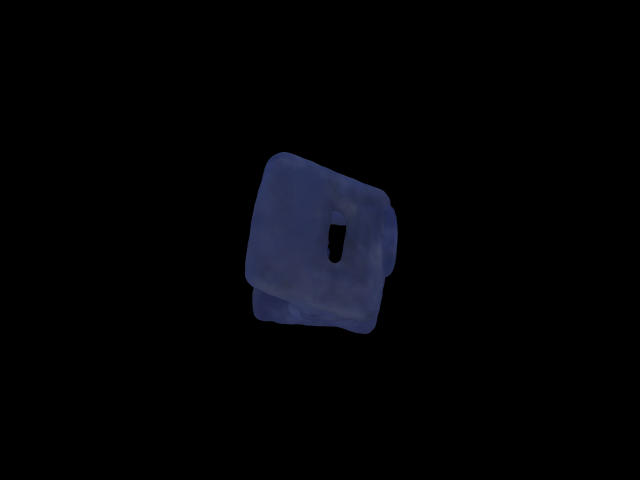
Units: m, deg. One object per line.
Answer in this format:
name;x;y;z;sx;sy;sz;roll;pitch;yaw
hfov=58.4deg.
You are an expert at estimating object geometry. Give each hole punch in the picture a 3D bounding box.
hole punch;0.004;0.001;0.400;0.101;0.091;0.108;6;63;4
